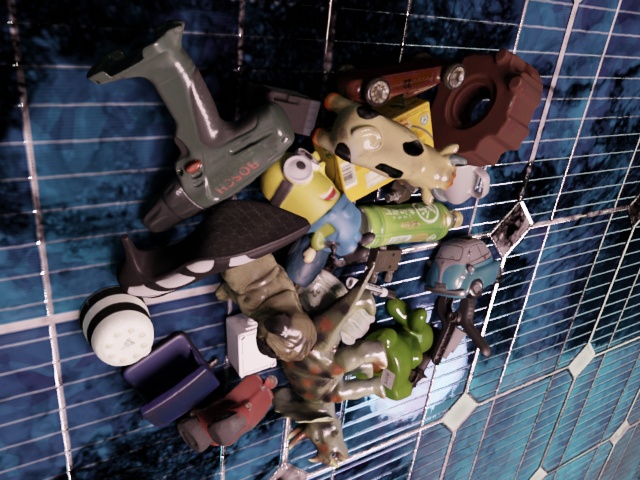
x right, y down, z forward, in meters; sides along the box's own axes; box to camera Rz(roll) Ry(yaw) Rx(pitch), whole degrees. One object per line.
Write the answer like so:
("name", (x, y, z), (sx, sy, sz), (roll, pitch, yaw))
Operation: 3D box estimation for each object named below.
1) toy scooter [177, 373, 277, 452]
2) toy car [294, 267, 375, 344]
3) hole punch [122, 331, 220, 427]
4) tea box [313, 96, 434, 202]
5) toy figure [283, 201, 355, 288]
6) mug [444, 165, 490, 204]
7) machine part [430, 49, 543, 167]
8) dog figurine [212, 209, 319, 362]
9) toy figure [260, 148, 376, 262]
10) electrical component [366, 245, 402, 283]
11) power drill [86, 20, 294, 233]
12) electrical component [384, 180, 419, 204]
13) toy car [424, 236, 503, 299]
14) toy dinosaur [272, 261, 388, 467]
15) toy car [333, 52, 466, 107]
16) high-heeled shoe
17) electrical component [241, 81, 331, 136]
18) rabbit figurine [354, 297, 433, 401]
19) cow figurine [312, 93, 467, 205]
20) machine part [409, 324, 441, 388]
("toy scooter", (-0.135, 0.259, 0.826), (0.135, 0.184, 0.075), (-38, 95, -38))
("toy car", (0.028, 0.114, 0.904), (0.073, 0.056, 0.201), (-47, 131, -3))
("hole punch", (-0.207, 0.215, 0.782), (0.142, 0.092, 0.115), (-37, 134, -17))
("tea box", (0.082, -0.137, 0.794), (0.170, 0.068, 0.098), (-28, 128, -20))
("toy figure", (0.000, -0.002, 0.814), (0.057, 0.064, 0.154), (33, 86, -26))
("mug", (0.240, -0.108, 0.900), (0.081, 0.110, 0.107), (-40, 146, -17))
("machine part", (0.237, -0.196, 0.801), (0.056, 0.180, 0.179), (18, 103, -36))
("dog figurine", (-0.081, 0.054, 0.709), (0.121, 0.191, 0.172), (-40, 129, -9))
("toy figure", (-0.006, -0.043, 0.739), (0.089, 0.082, 0.180), (-37, 105, 17))
("electrical component", (0.115, 0.032, 0.941), (0.063, 0.021, 0.094), (-2, 115, -33))
("power drill", (-0.162, -0.121, 0.607), (0.232, 0.086, 0.207), (-24, 119, 15))
("electrical component", (0.147, -0.093, 0.858), (0.102, 0.045, 0.078), (-16, 136, -62))
("toy car", (0.272, 0.045, 1.007), (0.161, 0.109, 0.102), (-18, 107, -36))
("toy dinosaur", (0.001, 0.190, 0.847), (0.192, 0.131, 0.404), (-13, 127, -8))
("toy car", (0.114, -0.224, 0.756), (0.202, 0.089, 0.053), (-18, 123, -28))
("high-heeled shoe", (-0.134, 0.027, 0.673), (0.249, 0.086, 0.145), (-3, 147, -2))
("electrical component", (-0.034, -0.166, 0.695), (0.119, 0.075, 0.047), (3, 113, -31))
("rabbit figurine", (0.150, 0.187, 1.014), (0.170, 0.121, 0.158), (-22, 120, -46))
("cow figurine", (0.099, -0.113, 0.690), (0.195, 0.127, 0.085), (16, 107, -39))
("machine part", (0.207, 0.237, 1.092), (0.039, 0.084, 0.139), (41, 75, -13))
